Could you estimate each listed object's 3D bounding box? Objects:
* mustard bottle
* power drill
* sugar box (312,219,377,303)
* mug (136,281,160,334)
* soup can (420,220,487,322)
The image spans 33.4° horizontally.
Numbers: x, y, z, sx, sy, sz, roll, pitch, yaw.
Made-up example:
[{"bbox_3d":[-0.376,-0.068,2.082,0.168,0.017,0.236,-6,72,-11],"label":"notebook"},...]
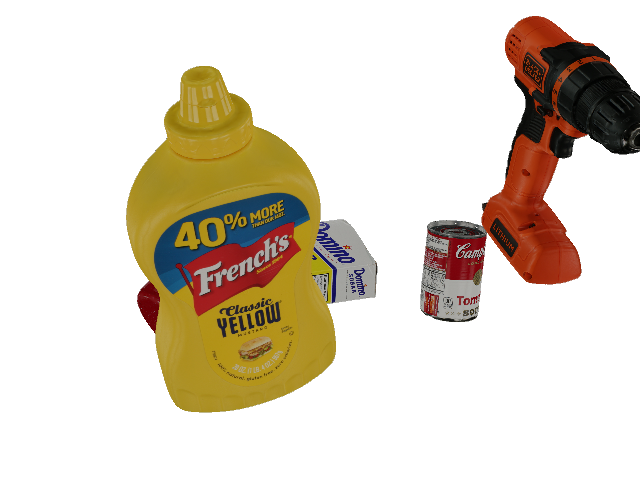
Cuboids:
[{"bbox_3d":[-0.046,0.000,0.538,0.096,0.191,0.058,-15,39,-11],"label":"mustard bottle"},{"bbox_3d":[0.188,-0.061,0.836,0.057,0.188,0.184,-3,34,-15],"label":"power drill"},{"bbox_3d":[-0.044,0.026,0.999,0.176,0.048,0.093,-10,32,-15],"label":"sugar box"},{"bbox_3d":[-0.089,0.041,0.803,0.081,0.093,0.117,-45,31,-24],"label":"mug"},{"bbox_3d":[0.150,0.034,1.213,0.068,0.102,0.068,4,15,-1],"label":"soup can"}]
